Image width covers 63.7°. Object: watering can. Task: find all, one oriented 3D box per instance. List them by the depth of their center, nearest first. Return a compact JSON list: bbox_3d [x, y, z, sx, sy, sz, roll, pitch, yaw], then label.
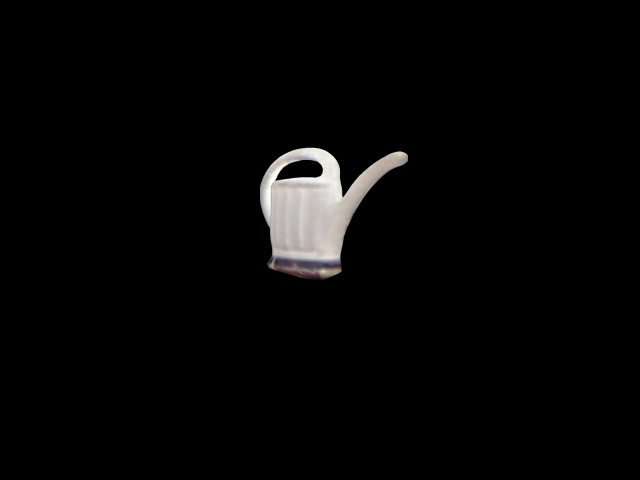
[{"bbox_3d":[0.003,-0.043,0.850,0.104,0.224,0.348,-2,5,-40],"label":"watering can"}]
